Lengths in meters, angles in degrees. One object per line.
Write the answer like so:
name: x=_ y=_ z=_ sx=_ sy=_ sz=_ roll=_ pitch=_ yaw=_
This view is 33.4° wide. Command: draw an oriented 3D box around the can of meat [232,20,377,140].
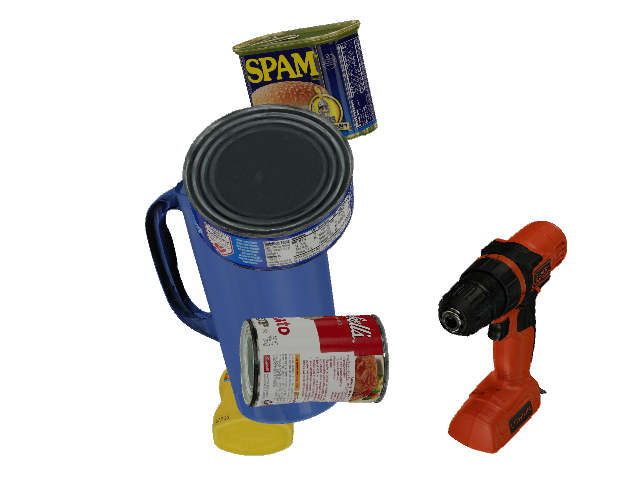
can of meat: x=-0.011 y=-0.119 z=0.828 sx=0.102 sy=0.084 sz=0.057 roll=0 pitch=22 yaw=37

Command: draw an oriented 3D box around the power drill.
power drill: x=0.156 y=0.092 z=0.942 sx=0.057 sy=0.188 sz=0.184 roll=22 pitch=34 yaw=32

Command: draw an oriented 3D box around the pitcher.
pitcher: x=-0.060 y=0.047 z=1.016 sx=0.144 sy=0.243 sz=0.149 roll=-21 pitch=20 yaw=-31

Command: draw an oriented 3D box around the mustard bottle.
mustard bottle: x=-0.081 y=0.192 z=1.344 sx=0.096 sy=0.058 sz=0.191 roll=-2 pitch=26 yaw=1

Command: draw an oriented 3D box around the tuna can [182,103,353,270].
tuna can: x=-0.025 y=-0.027 z=0.544 sx=0.086 sy=0.086 sz=0.034 roll=0 pitch=-36 yaw=4

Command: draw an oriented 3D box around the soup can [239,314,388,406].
soup can: x=-0.007 y=0.091 z=0.811 sx=0.102 sy=0.068 sz=0.068 roll=-1 pitch=0 yaw=-13
